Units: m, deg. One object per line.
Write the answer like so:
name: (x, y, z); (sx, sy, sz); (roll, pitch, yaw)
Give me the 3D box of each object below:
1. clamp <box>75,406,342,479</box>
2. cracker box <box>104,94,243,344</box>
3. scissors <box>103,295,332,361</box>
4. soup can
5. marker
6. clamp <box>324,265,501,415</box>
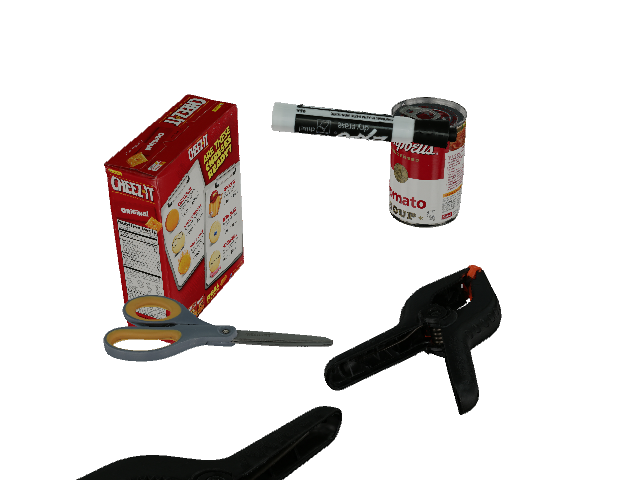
clamp: (-0.054, 0.139, 0.574); (0.209, 0.036, 0.165); (0, 19, -13)
cracker box: (-0.151, -0.024, 1.143); (0.072, 0.214, 0.164); (14, 38, 20)
scissors: (-0.097, 0.076, 0.976); (0.201, 0.016, 0.096); (-5, 34, -12)
soup can: (0.097, -0.072, 0.980); (0.068, 0.102, 0.068); (0, 31, 0)
marker: (0.029, -0.075, 0.699); (0.121, 0.020, 0.020); (6, 0, 3)
clamp: (0.096, 0.074, 0.815); (0.120, 0.039, 0.171); (18, 41, 34)
